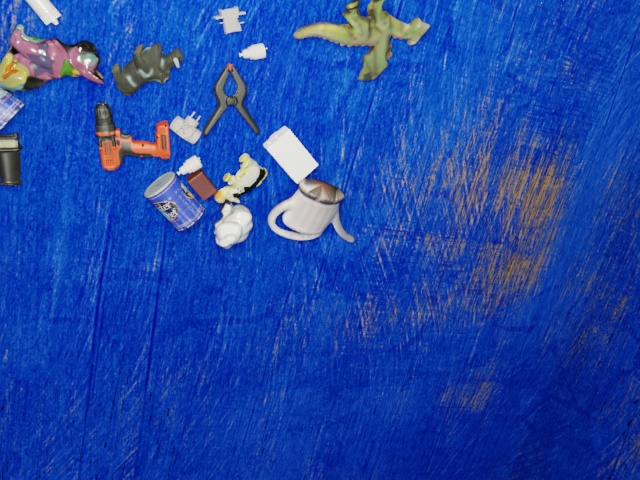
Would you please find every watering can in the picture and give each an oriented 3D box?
[{"bbox_3d":[0.005,-0.083,1.646,0.347,0.106,0.220,7,129,-32],"label":"watering can"}]

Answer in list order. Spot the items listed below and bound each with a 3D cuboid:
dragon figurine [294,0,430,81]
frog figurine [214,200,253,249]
[{"bbox_3d":[0.134,-0.578,1.507,0.412,0.124,0.237,-26,127,-8],"label":"dragon figurine"},{"bbox_3d":[-0.254,-0.032,1.539,0.121,0.162,0.137,37,96,-31],"label":"frog figurine"}]
